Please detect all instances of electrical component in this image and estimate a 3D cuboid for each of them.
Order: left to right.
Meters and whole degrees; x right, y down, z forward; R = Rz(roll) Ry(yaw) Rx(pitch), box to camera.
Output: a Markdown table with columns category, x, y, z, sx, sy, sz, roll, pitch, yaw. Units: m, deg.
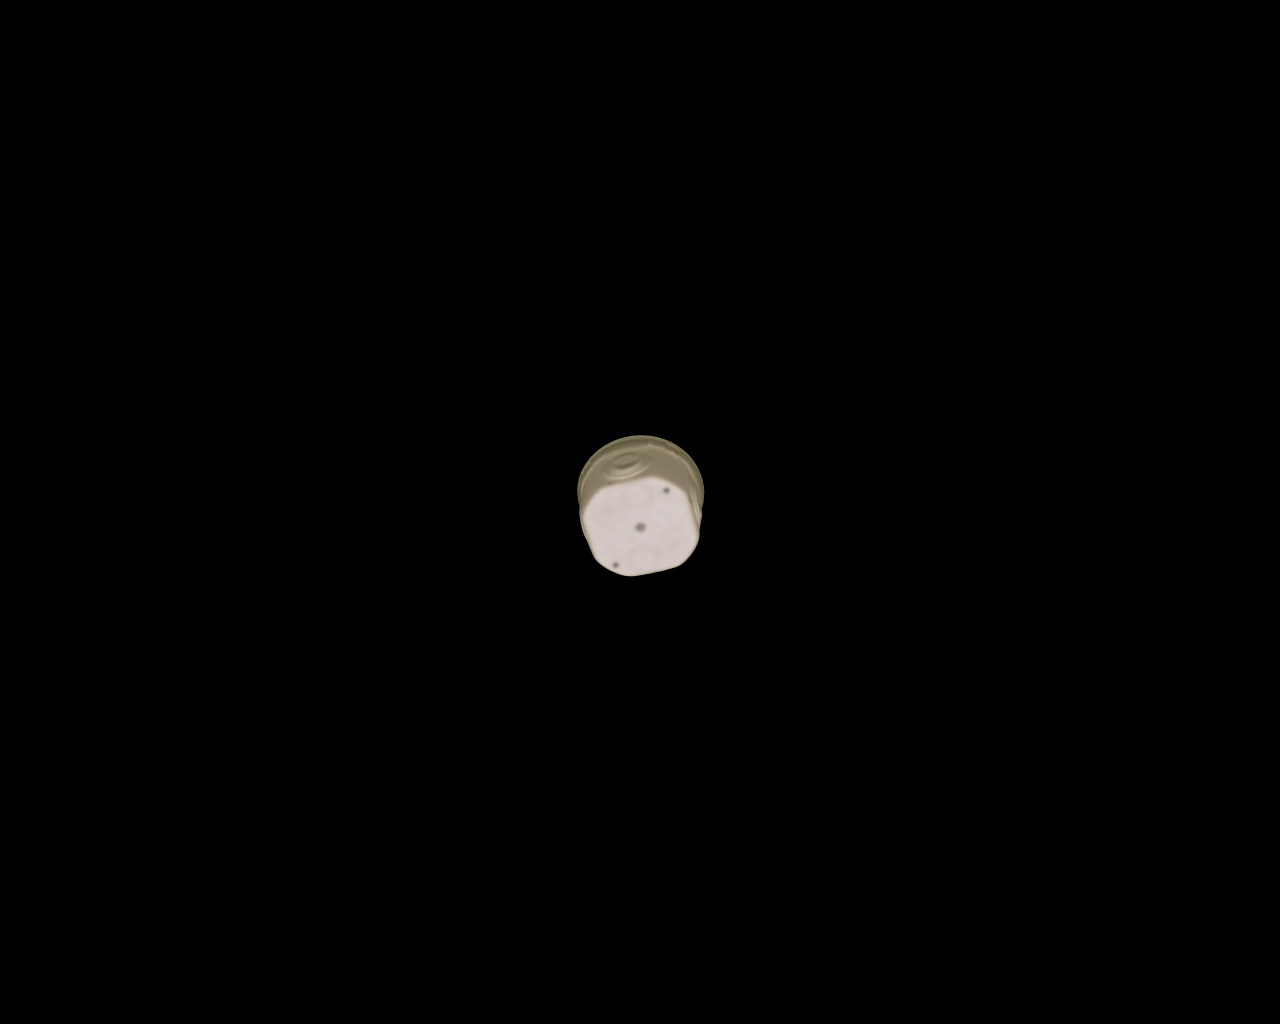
| category | x | y | z | sx | sy | sz | roll | pitch | yaw |
| --- | --- | --- | --- | --- | --- | --- | --- | --- | --- |
| electrical component | 0.001 | -0.003 | 0.650 | 0.080 | 0.080 | 0.051 | 0 | 29 | 0 |
